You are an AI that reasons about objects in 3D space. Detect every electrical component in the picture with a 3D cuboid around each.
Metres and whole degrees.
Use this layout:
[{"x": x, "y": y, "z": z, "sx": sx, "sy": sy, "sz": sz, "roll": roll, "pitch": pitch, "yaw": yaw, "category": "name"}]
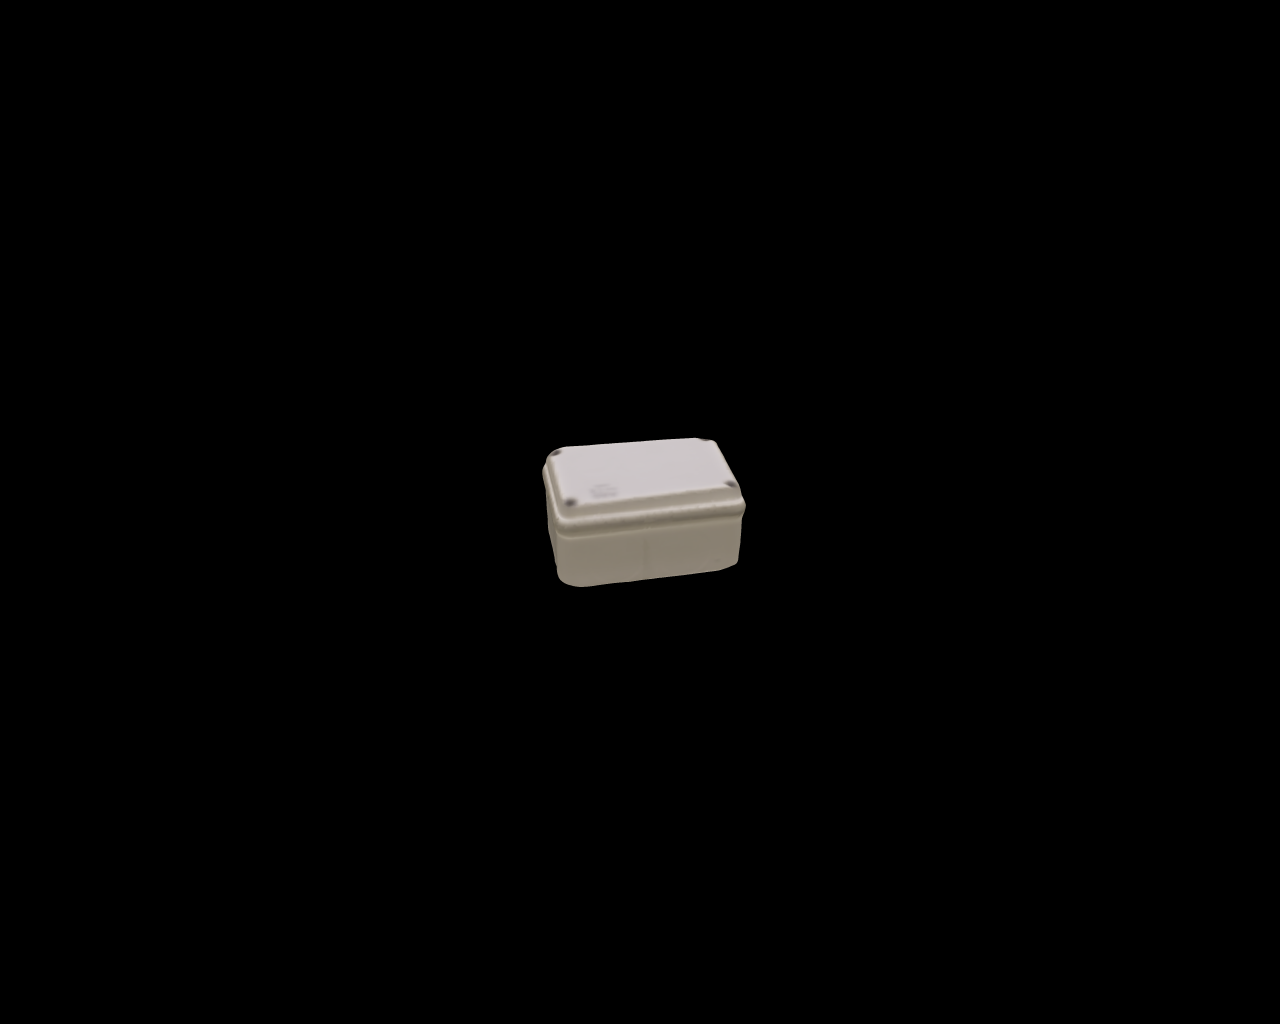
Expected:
[{"x": 0.001, "y": -0.003, "z": 0.650, "sx": 0.113, "sy": 0.057, "sz": 0.078, "roll": -6, "pitch": 32, "yaw": -9, "category": "electrical component"}]
